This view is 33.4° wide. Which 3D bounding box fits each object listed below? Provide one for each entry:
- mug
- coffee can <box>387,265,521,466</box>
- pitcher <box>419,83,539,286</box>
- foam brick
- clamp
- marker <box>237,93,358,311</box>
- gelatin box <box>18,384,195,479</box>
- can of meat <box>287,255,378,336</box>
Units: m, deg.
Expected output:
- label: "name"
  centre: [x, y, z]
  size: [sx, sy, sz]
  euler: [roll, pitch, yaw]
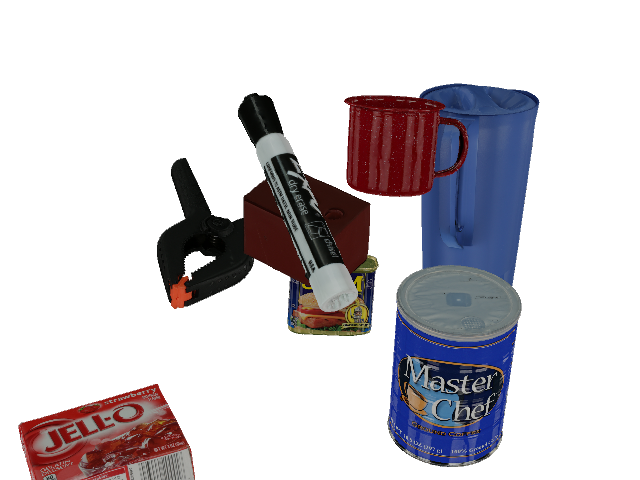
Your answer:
- label: "mug"
  centre: [0.078, -0.087, 0.988]
  size: [0.117, 0.081, 0.093]
  euler: [2, 15, -2]
- label: "coffee can"
  centre: [0.112, 0.107, 0.913]
  size: [0.103, 0.140, 0.103]
  euler: [1, 31, -1]
- label: "pitcher"
  centre: [0.173, -0.051, 1.232]
  size: [0.149, 0.243, 0.145]
  euler: [-9, 24, -21]
- label: "foam brick"
  centre: [-0.010, -0.008, 0.762]
  size: [0.078, 0.051, 0.052]
  euler: [25, 42, 24]
- label: "clamp"
  centre: [-0.111, -0.010, 1.061]
  size: [0.165, 0.036, 0.209]
  euler: [20, 39, 14]
- label: "marker"
  centre: [-0.013, -0.022, 0.508]
  size: [0.020, 0.121, 0.020]
  euler: [-19, -27, -10]
- label: "gelatin box"
  centre: [-0.127, 0.124, 0.629]
  size: [0.089, 0.030, 0.073]
  euler: [-14, 27, -18]
- label: "can of meat"
  centre: [0.012, 0.061, 1.224]
  size: [0.102, 0.084, 0.057]
  euler: [3, 16, -3]
